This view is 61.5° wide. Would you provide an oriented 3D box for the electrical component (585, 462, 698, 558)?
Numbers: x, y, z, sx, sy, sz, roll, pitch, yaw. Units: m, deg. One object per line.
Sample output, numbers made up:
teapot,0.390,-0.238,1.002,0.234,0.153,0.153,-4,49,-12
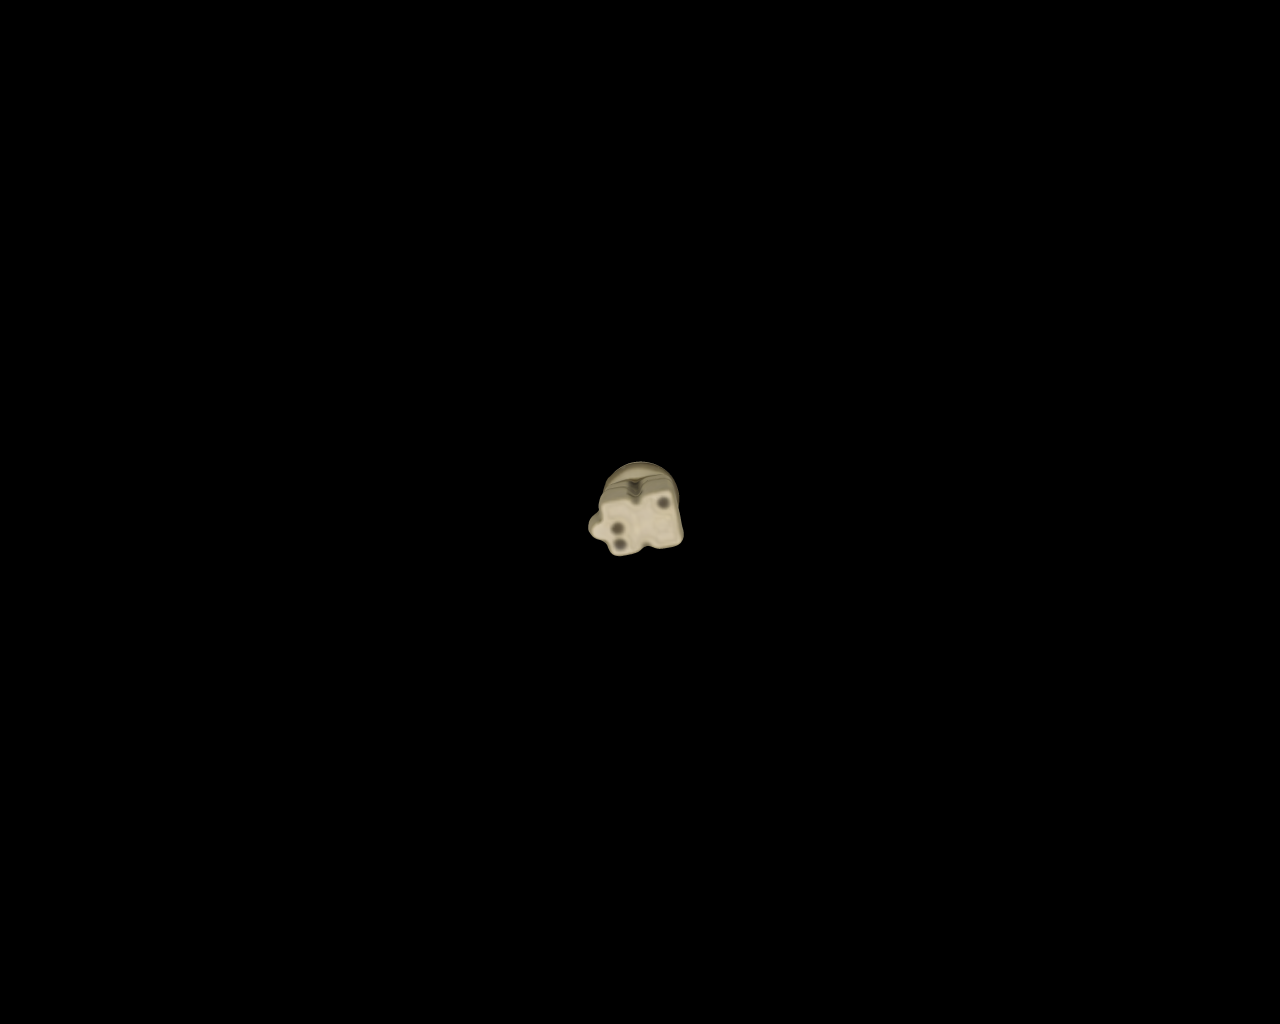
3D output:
electrical component,0.001,-0.003,0.650,0.066,0.048,0.055,-10,20,3
